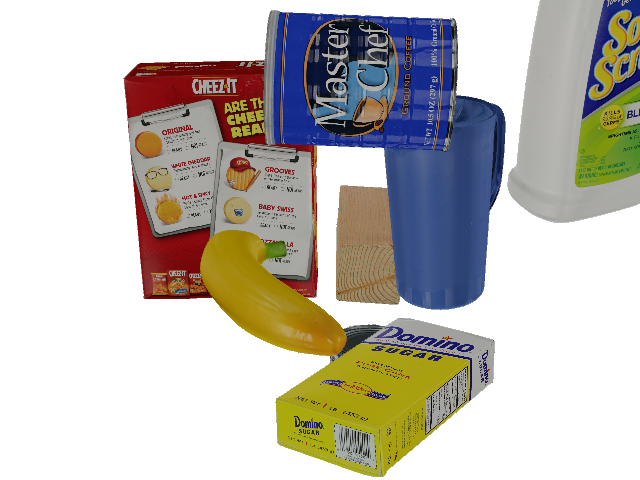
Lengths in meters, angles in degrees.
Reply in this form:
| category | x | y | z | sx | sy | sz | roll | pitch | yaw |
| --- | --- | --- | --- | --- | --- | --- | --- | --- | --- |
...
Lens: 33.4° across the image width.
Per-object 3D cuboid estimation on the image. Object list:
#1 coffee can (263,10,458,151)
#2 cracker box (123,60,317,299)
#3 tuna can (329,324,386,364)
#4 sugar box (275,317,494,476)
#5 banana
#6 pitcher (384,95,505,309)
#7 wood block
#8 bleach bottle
| category | x | y | z | sx | sy | sz | roll | pitch | yaw |
| --- | --- | --- | --- | --- | --- | --- | --- | --- | --- |
| coffee can | 0.030 | -0.122 | 0.821 | 0.140 | 0.103 | 0.103 | 3 | 0 | 1 |
| cracker box | -0.085 | -0.055 | 0.979 | 0.164 | 0.214 | 0.072 | -1 | 22 | 2 |
| tuna can | 0.051 | 0.115 | 1.055 | 0.086 | 0.034 | 0.086 | 1 | 18 | 0 |
| sugar box | 0.054 | 0.114 | 0.823 | 0.093 | 0.048 | 0.175 | 12 | 26 | 33 |
| banana | -0.038 | 0.025 | 0.671 | 0.069 | 0.037 | 0.198 | -5 | 19 | -11 |
| pitcher | 0.150 | -0.048 | 1.277 | 0.149 | 0.243 | 0.145 | -1 | 24 | 5 |
| wood block | 0.070 | 0.002 | 1.543 | 0.091 | 0.090 | 0.206 | 4 | 26 | -1 |
| bleach bottle | 0.172 | -0.140 | 0.651 | 0.102 | 0.251 | 0.068 | -14 | 31 | -19 |
